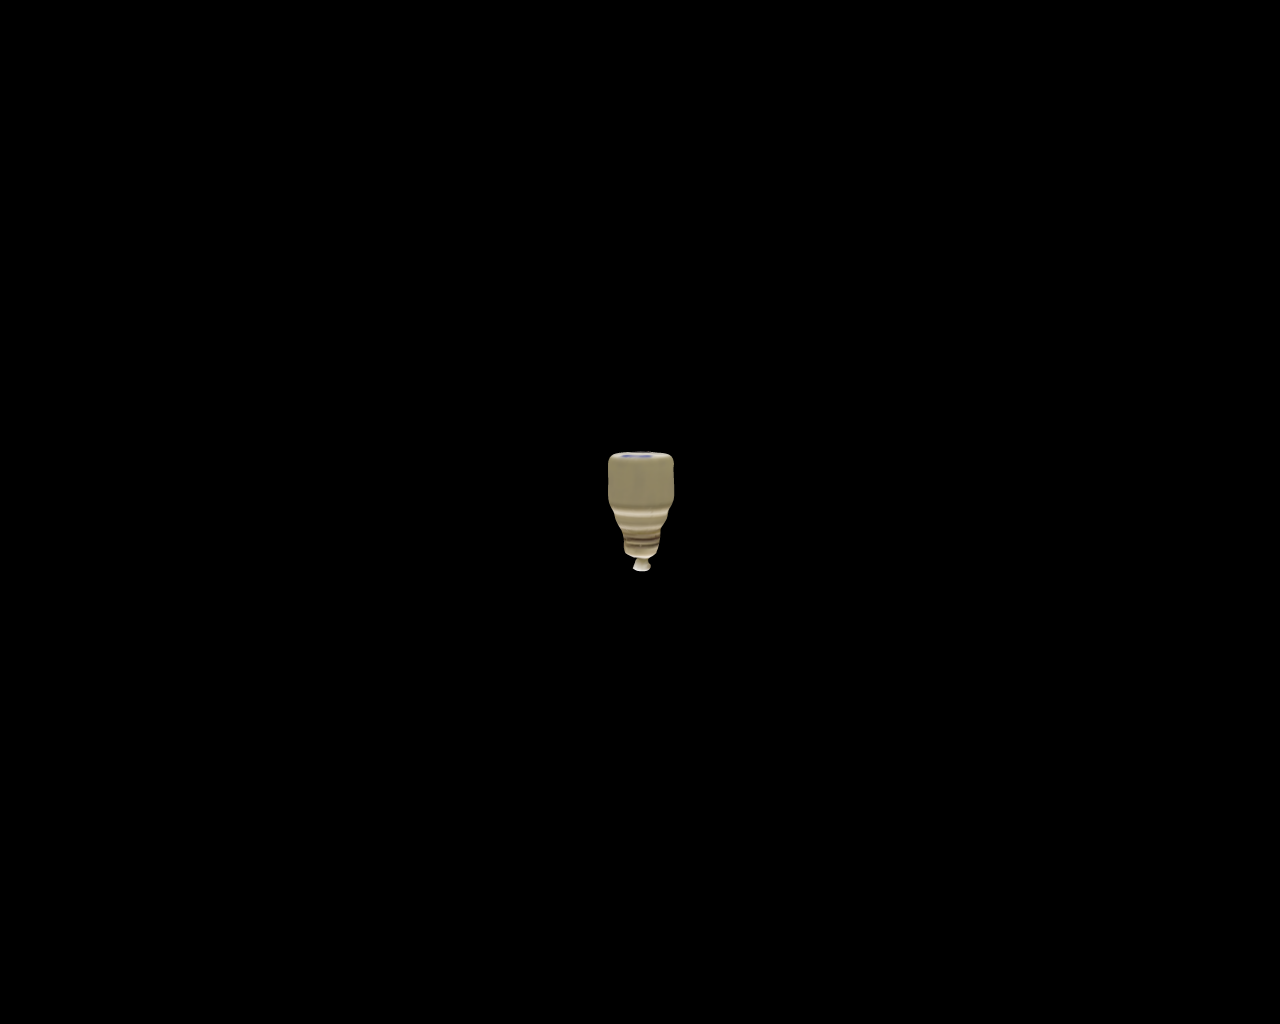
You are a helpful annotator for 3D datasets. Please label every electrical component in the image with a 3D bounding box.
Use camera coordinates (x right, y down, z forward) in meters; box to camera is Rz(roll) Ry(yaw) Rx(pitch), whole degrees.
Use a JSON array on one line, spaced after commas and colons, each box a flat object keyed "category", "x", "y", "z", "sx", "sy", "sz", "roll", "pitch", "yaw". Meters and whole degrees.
[{"category": "electrical component", "x": 0.001, "y": -0.003, "z": 0.650, "sx": 0.040, "sy": 0.078, "sz": 0.040, "roll": 0, "pitch": 7, "yaw": 0}]
